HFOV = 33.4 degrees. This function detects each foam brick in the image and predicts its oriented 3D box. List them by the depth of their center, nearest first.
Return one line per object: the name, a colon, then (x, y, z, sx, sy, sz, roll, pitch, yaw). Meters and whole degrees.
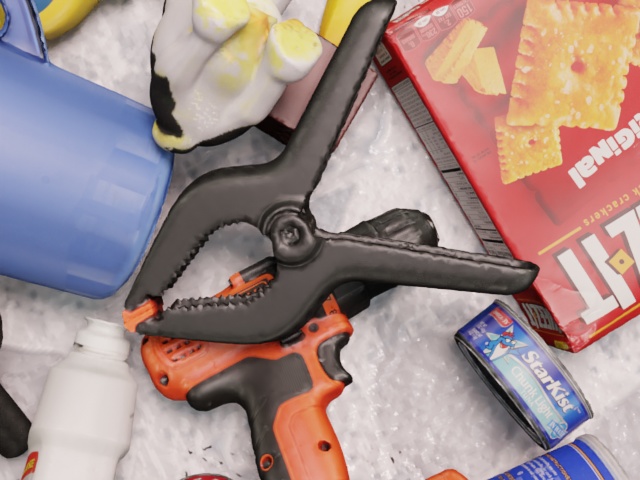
foam brick: (-0.007, -0.080, 0.598, 0.053, 0.078, 0.051, 31, 87, -5)

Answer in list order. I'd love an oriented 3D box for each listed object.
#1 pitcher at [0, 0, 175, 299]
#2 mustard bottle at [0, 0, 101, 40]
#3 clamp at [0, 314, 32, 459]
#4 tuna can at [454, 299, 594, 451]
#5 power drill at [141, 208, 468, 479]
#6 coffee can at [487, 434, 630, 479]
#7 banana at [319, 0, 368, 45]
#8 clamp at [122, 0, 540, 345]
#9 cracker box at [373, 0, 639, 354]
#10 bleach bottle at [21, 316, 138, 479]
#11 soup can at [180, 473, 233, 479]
pitcher: (-0.198, -0.065, 0.537, 0.242, 0.149, 0.145, 20, 54, -20)
mustard bottle: (-0.180, -0.158, 0.592, 0.191, 0.058, 0.096, -1, 92, -5)
clamp: (-0.198, 0.062, 0.561, 0.120, 0.172, 0.039, 18, 51, -16)
tuna can: (0.115, 0.077, 0.607, 0.034, 0.086, 0.086, -38, 94, -2)
power drill: (0.016, 0.085, 0.578, 0.184, 0.057, 0.188, -28, 61, -5)
coffee can: (0.111, 0.184, 0.600, 0.140, 0.103, 0.103, -23, 93, -4)
banana: (0.024, -0.202, 0.609, 0.069, 0.037, 0.198, -9, 107, -15)
clamp: (-0.004, 0.001, 0.550, 0.210, 0.036, 0.164, -35, 92, 9)
cracker box: (0.152, -0.068, 0.615, 0.164, 0.072, 0.213, -31, 94, -3)
bleach bottle: (-0.148, 0.168, 0.590, 0.068, 0.103, 0.251, 14, 83, -15)
soup can: (-0.064, 0.173, 0.585, 0.068, 0.102, 0.068, 0, 91, -5)
